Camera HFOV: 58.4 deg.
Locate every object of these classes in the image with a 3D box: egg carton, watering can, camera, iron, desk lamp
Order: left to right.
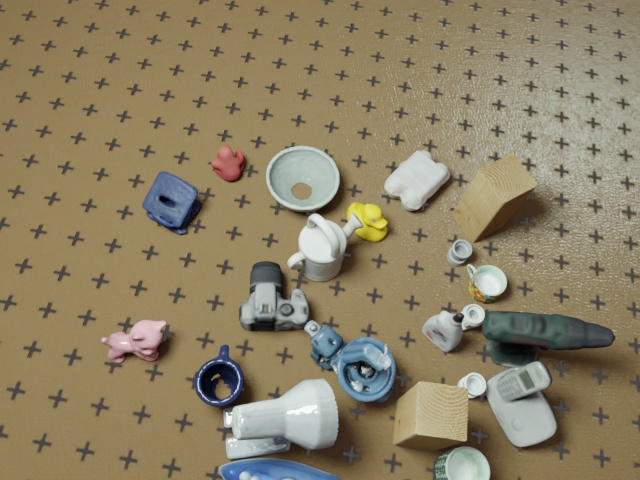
[{"bbox_3d":[-0.095,0.113,1.187,0.143,0.101,0.137,0,66,-5],"label":"camera"},{"bbox_3d":[-0.077,0.329,1.030,0.203,0.213,0.118,-7,67,-8],"label":"desk lamp"},{"bbox_3d":[-0.065,0.449,1.017,0.258,0.141,0.119,18,66,4],"label":"iron"},{"bbox_3d":[0.010,0.003,1.193,0.101,0.194,0.173,32,68,10],"label":"watering can"},{"bbox_3d":[0.227,-0.141,1.343,0.107,0.069,0.150,41,69,13],"label":"egg carton"}]

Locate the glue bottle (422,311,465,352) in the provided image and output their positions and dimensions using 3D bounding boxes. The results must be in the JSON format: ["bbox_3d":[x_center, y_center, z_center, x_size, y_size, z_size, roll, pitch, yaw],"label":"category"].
[{"bbox_3d":[0.257,0.174,1.149,0.078,0.173,0.037,38,69,12],"label":"glue bottle"}]

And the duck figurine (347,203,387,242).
[{"bbox_3d":[0.109,-0.052,1.285,0.104,0.086,0.078,42,69,13],"label":"duck figurine"}]

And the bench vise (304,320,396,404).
[{"bbox_3d":[0.056,0.228,1.083,0.207,0.220,0.121,19,66,4],"label":"bench vise"}]

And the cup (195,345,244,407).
[{"bbox_3d":[-0.190,0.269,1.112,0.091,0.095,0.118,5,66,-2],"label":"cup"}]

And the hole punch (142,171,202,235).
[{"bbox_3d":[-0.326,-0.081,1.259,0.108,0.091,0.101,28,67,8],"label":"hole punch"}]

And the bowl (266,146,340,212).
[{"bbox_3d":[-0.040,-0.128,1.312,0.167,0.075,0.167,2,66,-4],"label":"bowl"}]

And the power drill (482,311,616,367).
[{"bbox_3d":[0.424,0.196,1.133,0.229,0.208,0.075,9,66,-1],"label":"power drill"}]

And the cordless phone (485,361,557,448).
[{"bbox_3d":[0.402,0.310,1.094,0.094,0.185,0.147,-21,69,-13],"label":"cordless phone"}]

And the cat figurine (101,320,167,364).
[{"bbox_3d":[-0.360,0.194,1.119,0.128,0.118,0.067,-4,66,-6],"label":"cat figurine"}]

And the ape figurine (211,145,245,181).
[{"bbox_3d":[-0.211,-0.183,1.313,0.078,0.092,0.076,-6,67,-7],"label":"ape figurine"}]
